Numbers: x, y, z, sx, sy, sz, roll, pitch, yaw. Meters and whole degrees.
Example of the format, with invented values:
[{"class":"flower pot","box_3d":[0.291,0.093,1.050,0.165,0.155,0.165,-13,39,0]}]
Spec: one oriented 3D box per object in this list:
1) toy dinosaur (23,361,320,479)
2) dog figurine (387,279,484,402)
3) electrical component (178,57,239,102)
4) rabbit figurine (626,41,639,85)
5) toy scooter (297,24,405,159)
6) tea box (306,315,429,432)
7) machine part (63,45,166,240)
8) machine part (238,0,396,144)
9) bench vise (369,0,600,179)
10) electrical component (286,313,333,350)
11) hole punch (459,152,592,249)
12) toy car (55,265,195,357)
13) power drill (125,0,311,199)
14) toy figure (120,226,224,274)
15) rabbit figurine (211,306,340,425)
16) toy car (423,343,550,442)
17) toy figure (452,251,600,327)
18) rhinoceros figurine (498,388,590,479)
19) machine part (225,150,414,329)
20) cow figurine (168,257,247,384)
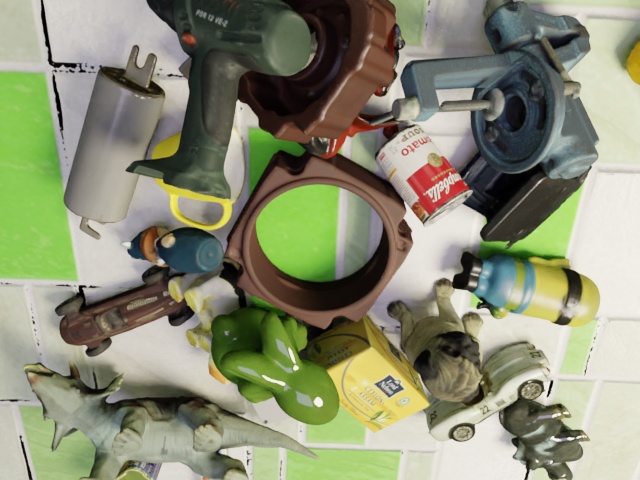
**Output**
[{"class":"toy dinosaur","box_3d":[-0.217,0.270,0.770,0.405,0.192,0.131,15,100,-22]},{"class":"dog figurine","box_3d":[0.168,0.165,0.691,0.121,0.191,0.172,-37,110,15]},{"class":"electrical component","box_3d":[-0.120,-0.207,0.605,0.075,0.048,0.119,-35,111,14]},{"class":"rabbit figurine","box_3d":[0.443,-0.212,0.558,0.173,0.162,0.122,-42,96,-1]},{"class":"toy scooter","box_3d":[0.049,-0.174,0.599,0.135,0.075,0.183,10,101,-35]},{"class":"tea box","box_3d":[0.067,0.188,0.745,0.098,0.068,0.169,-33,125,15]},{"class":"machine part","box_3d":[-0.244,-0.109,0.633,0.079,0.079,0.243,23,113,-10]},{"class":"machine part","box_3d":[-0.010,-0.183,0.522,0.180,0.056,0.179,-2,87,38]},{"class":"bench vise","box_3d":[0.174,-0.160,0.537,0.241,0.129,0.223,-10,85,-21]},{"class":"electrical component","box_3d":[-0.004,0.127,0.766,0.094,0.021,0.063,5,113,-1]},{"class":"hole punch","box_3d":[0.233,-0.062,0.649,0.115,0.092,0.142,4,131,-42]},{"class":"toy car","box_3d":[-0.268,0.099,0.741,0.202,0.053,0.089,-19,110,10]},{"class":"power drill","box_3d":[-0.120,-0.151,0.529,0.232,0.086,0.207,21,91,36]},{"class":"toy figure","box_3d":[-0.187,0.011,0.678,0.155,0.058,0.064,7,129,38]},{"class":"rabbit figurine","box_3d":[-0.046,0.145,0.645,0.121,0.170,0.158,-48,139,-17]},{"class":"toy car","box_3d":[0.239,0.220,0.777,0.202,0.073,0.056,-40,108,16]},{"class":"toy figure","box_3d":[0.270,0.066,0.701,0.180,0.089,0.082,14,121,-8]},{"class":"rhinoceros figurine","box_3d":[0.335,0.298,0.804,0.112,0.073,0.190,-38,116,7]},{"class":"machine part","box_3d":[-0.001,-0.002,0.675,0.201,0.087,0.201,29,110,-11]},{"class":"cow figurine","box_3d":[-0.132,0.110,0.732,0.068,0.098,0.167,14,127,44]}]
